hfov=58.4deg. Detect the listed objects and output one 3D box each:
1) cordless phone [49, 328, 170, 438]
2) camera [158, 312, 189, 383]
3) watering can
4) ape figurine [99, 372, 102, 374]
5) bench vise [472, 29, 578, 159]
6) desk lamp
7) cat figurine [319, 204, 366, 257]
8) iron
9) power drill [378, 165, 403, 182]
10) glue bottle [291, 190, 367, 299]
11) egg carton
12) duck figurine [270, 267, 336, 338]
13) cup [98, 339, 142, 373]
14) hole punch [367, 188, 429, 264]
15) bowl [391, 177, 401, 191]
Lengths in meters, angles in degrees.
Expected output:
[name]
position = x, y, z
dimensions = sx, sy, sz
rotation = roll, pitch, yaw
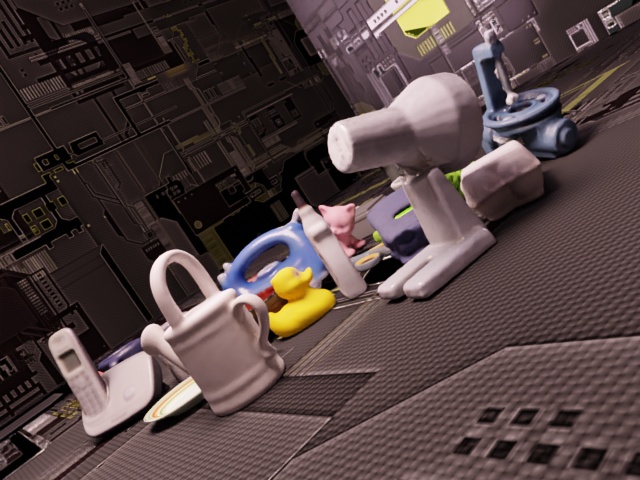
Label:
[cordless phone]
position = -0.346, 0.209, 0.922
dimensions = 0.147, 0.185, 0.094
rotation = -32, 7, 8
[camera]
position = -0.204, 0.164, 0.963
dimensions = 0.137, 0.101, 0.143
rotation = -34, 7, -17
[watering can]
position = -0.140, 0.104, 0.679
dimensions = 0.173, 0.194, 0.101
rotation = -32, 6, 6
[ape figurine]
position = -0.378, 0.274, 1.011
dimensions = 0.076, 0.092, 0.078
rotation = -29, 7, 29
[bench vise]
position = 0.285, -0.214, 0.923
dimensions = 0.122, 0.220, 0.207
rotation = -36, 7, -31
[desk lamp]
position = 0.116, -0.071, 0.675
dimensions = 0.204, 0.213, 0.117
rotation = -36, 7, -26
[cat figurine]
position = 0.032, -0.021, 1.159
dimensions = 0.067, 0.118, 0.127
rotation = -38, 8, -38
[iron]
position = -0.099, 0.061, 1.054
dimensions = 0.258, 0.141, 0.118
rotation = -32, 6, 0
[power drill]
position = 0.154, -0.182, 1.386
dimensions = 0.230, 0.208, 0.075
rotation = -36, 8, -31
[glue bottle]
position = 0.008, 0.003, 0.828
dimensions = 0.037, 0.173, 0.078
rotation = -33, 6, -4
[egg carton]
position = 0.247, -0.082, 0.784
dimensions = 0.107, 0.069, 0.150
rotation = -30, 6, 18
[duck figurine]
position = -0.039, 0.084, 0.837
dimensions = 0.105, 0.086, 0.077
rotation = -34, 7, -17
[cup]
position = -0.351, 0.248, 1.065
dimensions = 0.092, 0.095, 0.117
rotation = -33, 6, -5
[hole punch]
position = 0.135, -0.029, 0.827
dimensions = 0.108, 0.091, 0.101
rotation = -33, 6, -2
[bowl]
position = 0.233, -0.125, 1.170
dimensions = 0.167, 0.075, 0.167
rotation = -32, 6, 4
